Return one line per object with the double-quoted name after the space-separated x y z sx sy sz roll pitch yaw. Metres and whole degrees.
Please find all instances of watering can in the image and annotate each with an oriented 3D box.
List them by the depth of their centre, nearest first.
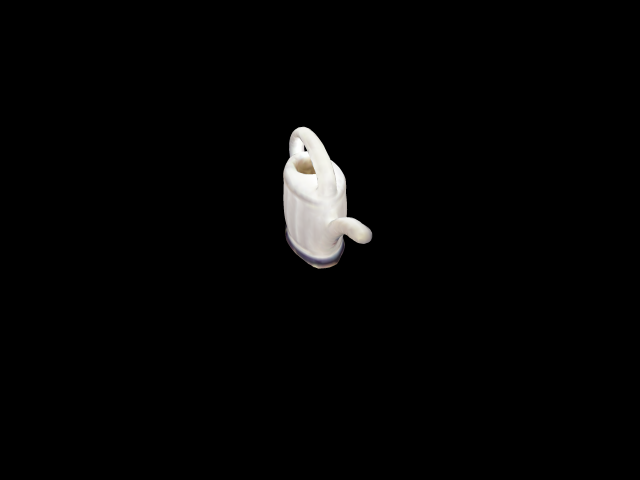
0.003 -0.043 0.850 0.104 0.219 0.355 -11 41 -13 "watering can"
